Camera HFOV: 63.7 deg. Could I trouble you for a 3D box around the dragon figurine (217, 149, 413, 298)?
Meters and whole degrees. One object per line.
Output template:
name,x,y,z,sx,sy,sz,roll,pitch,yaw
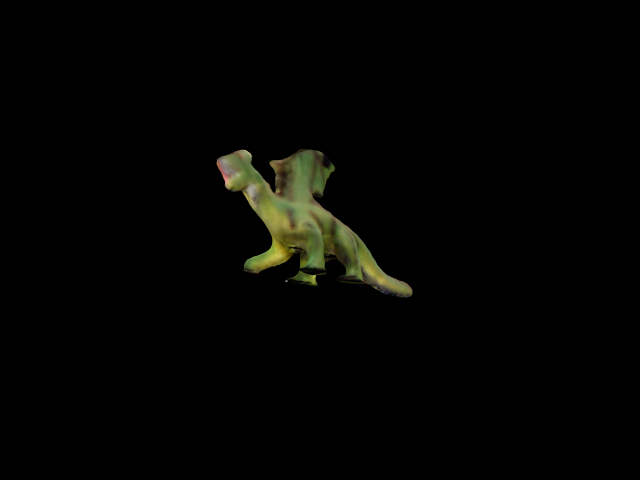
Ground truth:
dragon figurine,0.003,-0.043,0.850,0.408,0.247,0.121,16,-25,-38
